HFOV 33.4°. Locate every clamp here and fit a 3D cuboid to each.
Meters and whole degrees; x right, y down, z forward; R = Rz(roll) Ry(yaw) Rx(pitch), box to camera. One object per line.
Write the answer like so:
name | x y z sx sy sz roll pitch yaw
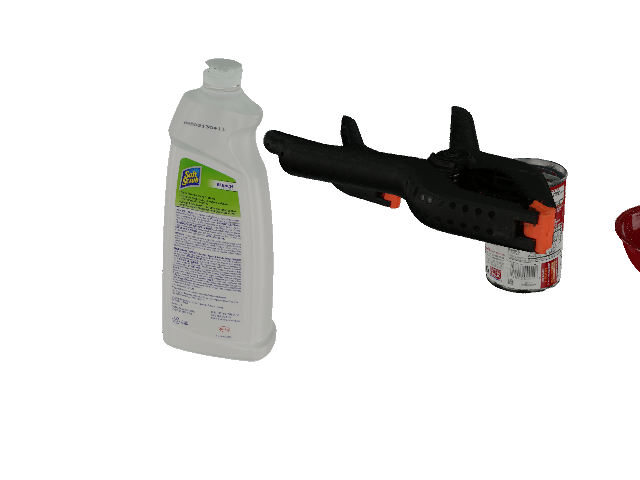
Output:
clamp | 0.020 -0.084 1.132 0.120 0.039 0.172 -15 35 -24
clamp | 0.076 -0.042 0.724 0.164 0.036 0.210 -12 28 -20

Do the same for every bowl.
bowl | 0.397 0.014 1.151 0.162 0.055 0.162 0 26 0

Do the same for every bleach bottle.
bleach bottle | -0.080 -0.026 0.899 0.102 0.251 0.068 9 23 7

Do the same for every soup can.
soup can | 0.179 -0.013 0.933 0.068 0.102 0.068 -2 24 1
